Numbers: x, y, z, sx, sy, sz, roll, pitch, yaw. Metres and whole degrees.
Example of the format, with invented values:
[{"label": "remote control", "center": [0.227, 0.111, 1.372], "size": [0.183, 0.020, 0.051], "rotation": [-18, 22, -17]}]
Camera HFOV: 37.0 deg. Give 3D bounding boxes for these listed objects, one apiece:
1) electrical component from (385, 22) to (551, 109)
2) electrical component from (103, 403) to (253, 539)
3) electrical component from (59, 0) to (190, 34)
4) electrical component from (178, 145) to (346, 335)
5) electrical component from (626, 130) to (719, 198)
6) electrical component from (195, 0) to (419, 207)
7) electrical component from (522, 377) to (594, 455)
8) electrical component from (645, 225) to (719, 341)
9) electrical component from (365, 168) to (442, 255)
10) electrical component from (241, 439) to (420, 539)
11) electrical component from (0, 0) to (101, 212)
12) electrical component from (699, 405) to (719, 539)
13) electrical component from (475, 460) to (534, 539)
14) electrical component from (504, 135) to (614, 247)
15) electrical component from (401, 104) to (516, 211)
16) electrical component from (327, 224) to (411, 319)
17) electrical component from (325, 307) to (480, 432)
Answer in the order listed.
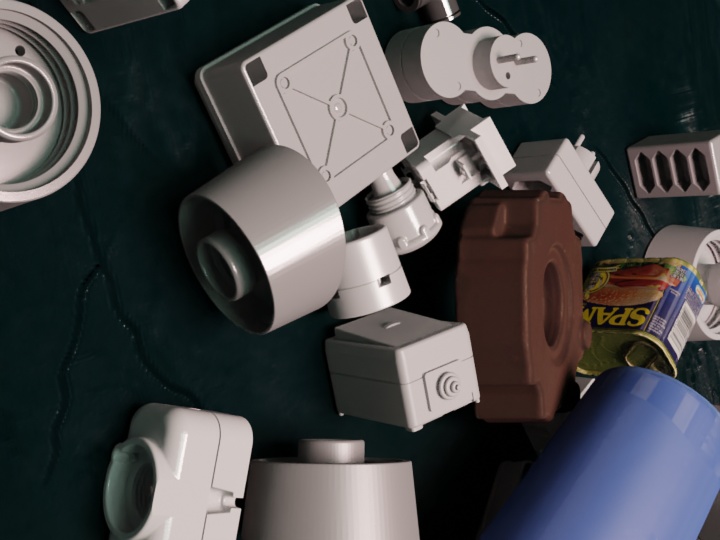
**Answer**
[{"label": "electrical component", "center": [0.091, -0.146, 0.764], "size": [0.138, 0.074, 0.052], "rotation": [-4, 94, -41]}, {"label": "electrical component", "center": [-0.105, 0.125, 0.608], "size": [0.059, 0.054, 0.095], "rotation": [16, 81, -41]}, {"label": "electrical component", "center": [-0.131, -0.183, 0.543], "size": [0.056, 0.109, 0.108], "rotation": [-51, 122, -25]}, {"label": "electrical component", "center": [-0.057, -0.015, 0.620], "size": [0.064, 0.099, 0.099], "rotation": [-32, 111, -30]}, {"label": "electrical component", "center": [0.291, -0.097, 0.935], "size": [0.076, 0.083, 0.047], "rotation": [-28, 109, -38]}, {"label": "electrical component", "center": [-0.031, -0.098, 0.668], "size": [0.109, 0.056, 0.108], "rotation": [-39, 115, -34]}, {"label": "electrical component", "center": [0.175, 0.132, 0.855], "size": [0.050, 0.056, 0.089], "rotation": [-43, 118, -32]}, {"label": "electrical component", "center": [0.309, 0.013, 0.968], "size": [0.108, 0.060, 0.108], "rotation": [-1, 92, -42]}, {"label": "electrical component", "center": [0.024, -0.044, 0.725], "size": [0.048, 0.048, 0.062], "rotation": [-40, 112, -34]}, {"label": "electrical component", "center": [-0.018, 0.133, 0.654], "size": [0.108, 0.108, 0.060], "rotation": [7, 80, -41]}, {"label": "electrical component", "center": [-0.181, -0.082, 0.532], "size": [0.108, 0.060, 0.108], "rotation": [-1, 91, -41]}, {"label": "electrical component", "center": [0.324, 0.184, 0.955], "size": [0.186, 0.105, 0.060], "rotation": [45, 63, -33]}, {"label": "electrical component", "center": [0.144, 0.210, 0.799], "size": [0.109, 0.056, 0.108], "rotation": [23, 73, -7]}, {"label": "electrical component", "center": [0.164, -0.073, 0.848], "size": [0.083, 0.047, 0.075], "rotation": [50, 60, -30]}, {"label": "electrical component", "center": [0.064, -0.076, 0.743], "size": [0.064, 0.081, 0.042], "rotation": [-36, 116, -4]}, {"label": "electrical component", "center": [0.000, 0.000, 0.700], "size": [0.055, 0.055, 0.047], "rotation": [-26, 104, -38]}, {"label": "electrical component", "center": [0.030, 0.062, 0.698], "size": [0.062, 0.096, 0.061], "rotation": [-18, 102, -36]}]
